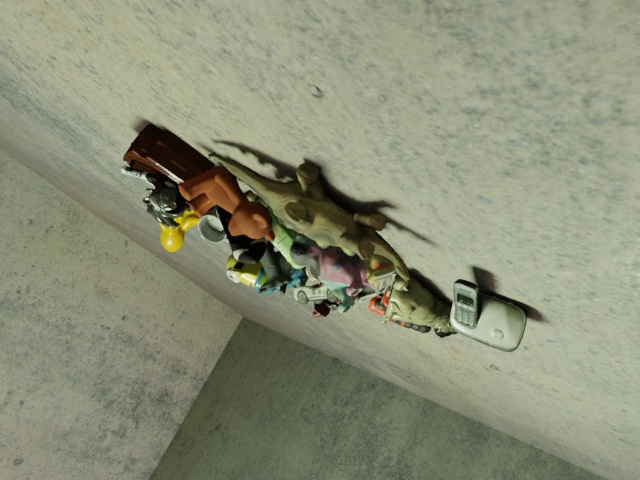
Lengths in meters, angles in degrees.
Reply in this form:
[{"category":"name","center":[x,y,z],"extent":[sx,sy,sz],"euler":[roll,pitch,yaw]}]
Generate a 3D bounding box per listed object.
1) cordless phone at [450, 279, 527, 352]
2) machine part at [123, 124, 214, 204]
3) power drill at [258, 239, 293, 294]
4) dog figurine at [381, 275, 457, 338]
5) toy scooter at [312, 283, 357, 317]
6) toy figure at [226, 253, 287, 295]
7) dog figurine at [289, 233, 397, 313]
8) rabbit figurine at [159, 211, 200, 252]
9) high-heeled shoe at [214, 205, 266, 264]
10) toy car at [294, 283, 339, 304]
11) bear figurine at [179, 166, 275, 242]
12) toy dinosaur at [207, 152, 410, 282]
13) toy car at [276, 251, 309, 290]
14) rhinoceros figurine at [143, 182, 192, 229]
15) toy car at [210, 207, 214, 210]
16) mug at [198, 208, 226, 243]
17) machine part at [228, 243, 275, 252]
[{"category":"cordless phone","center":[0.328,0.134,1.047],"extent":[0.147,0.089,0.184],"euler":[21,158,28]},{"category":"machine part","center":[-0.351,-0.168,1.261],"extent":[0.201,0.087,0.202],"euler":[36,164,-24]},{"category":"power drill","center":[-0.151,0.030,1.396],"extent":[0.086,0.207,0.232],"euler":[-11,174,-31]},{"category":"dog figurine","center":[0.249,0.151,1.234],"extent":[0.191,0.121,0.172],"euler":[13,165,5]},{"category":"toy scooter","center":[0.037,0.162,1.517],"extent":[0.075,0.135,0.184],"euler":[37,161,-26]},{"category":"toy figure","center":[-0.174,0.093,1.488],"extent":[0.180,0.089,0.082],"euler":[19,141,2]},{"category":"dog figurine","center":[0.042,0.035,1.197],"extent":[0.219,0.191,0.108],"euler":[54,152,22]},{"category":"rabbit figurine","center":[-0.400,-0.047,1.554],"extent":[0.122,0.173,0.162],"euler":[28,169,19]},{"category":"high-heeled shoe","center":[-0.196,-0.046,1.258],"extent":[0.249,0.086,0.145],"euler":[44,158,59]},{"category":"toy car","center":[0.013,0.140,1.433],"extent":[0.073,0.056,0.202],"euler":[4,169,-44]},{"category":"bear figurine","center":[-0.191,-0.061,1.150],"extent":[0.196,0.132,0.120],"euler":[52,170,20]},{"category":"toy dinosaur","center":[-0.026,-0.058,1.026],"extent":[0.471,0.105,0.198],"euler":[35,168,3]},{"category":"toy car","center":[-0.099,0.081,1.549],"extent":[0.102,0.109,0.162],"euler":[42,157,-32]},{"category":"rhinoceros figurine","center":[-0.361,-0.086,1.262],"extent":[0.112,0.073,0.190],"euler":[45,161,-16]},{"category":"toy car","center":[-0.311,-0.098,1.463],"extent":[0.089,0.053,0.202],"euler":[33,171,25]},{"category":"mug","center":[-0.263,-0.045,1.410],"extent":[0.081,0.107,0.109],"euler":[44,127,-6]},{"category":"machine part","center":[-0.203,0.012,1.569],"extent":[0.079,0.079,0.243],"euler":[38,163,-27]}]
